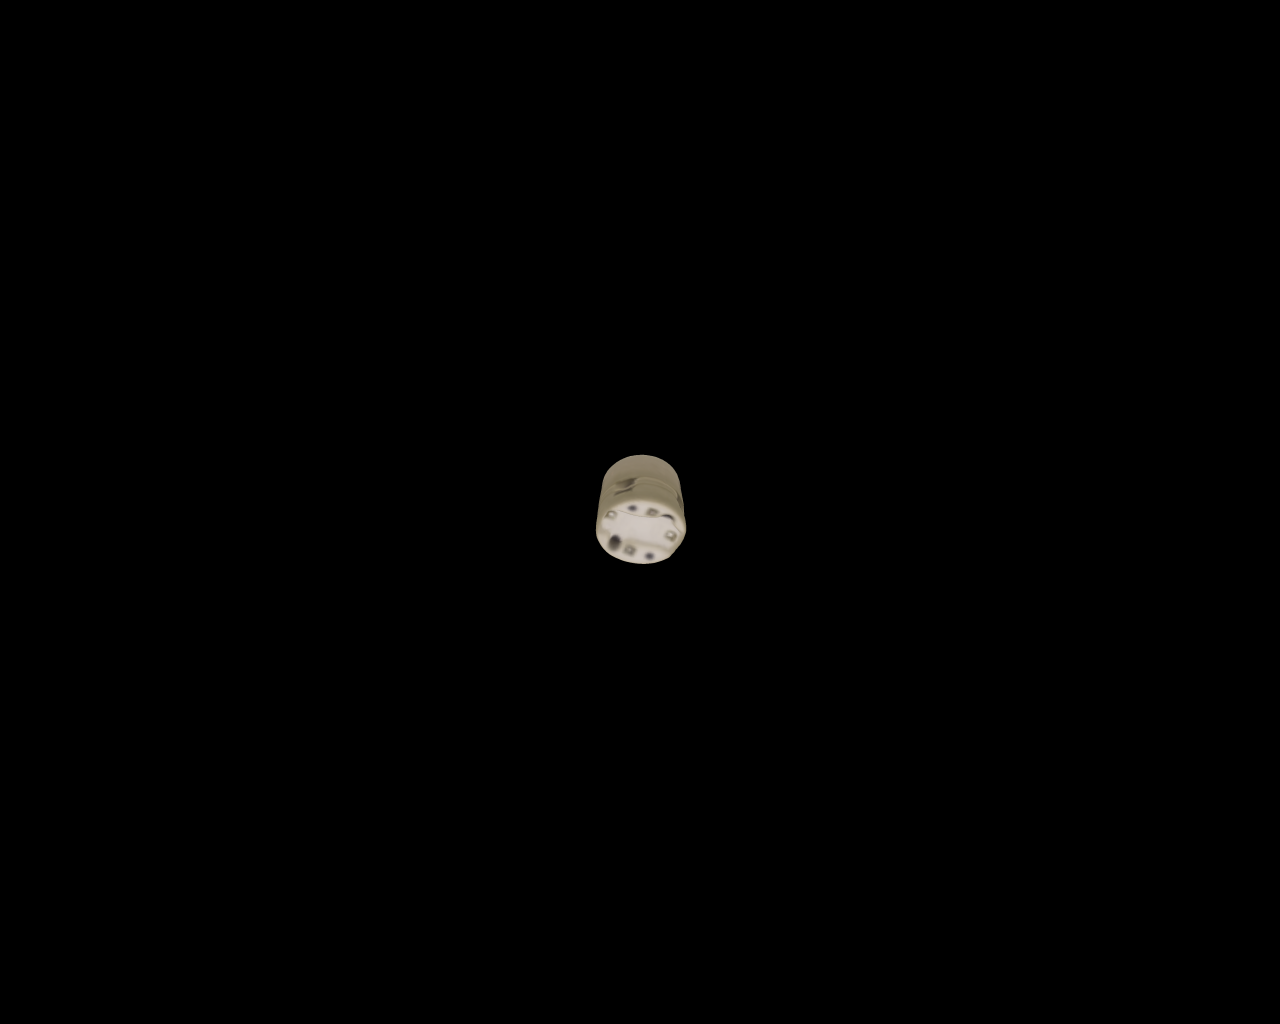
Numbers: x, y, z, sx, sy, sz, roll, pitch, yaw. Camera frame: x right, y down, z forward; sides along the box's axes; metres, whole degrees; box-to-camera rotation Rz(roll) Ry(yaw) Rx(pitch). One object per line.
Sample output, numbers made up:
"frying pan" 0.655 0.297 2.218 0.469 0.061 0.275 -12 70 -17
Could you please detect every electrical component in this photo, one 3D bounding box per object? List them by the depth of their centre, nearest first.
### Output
"electrical component" 0.001 -0.003 0.650 0.055 0.055 0.047 0 41 0
